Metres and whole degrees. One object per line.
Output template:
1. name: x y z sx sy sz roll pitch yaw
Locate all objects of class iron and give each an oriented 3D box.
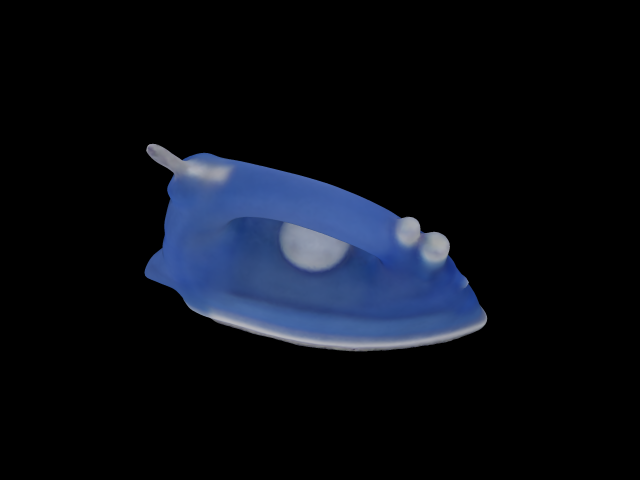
1. iron: 0.004 0.001 0.400 0.258 0.141 0.119 14 64 7
